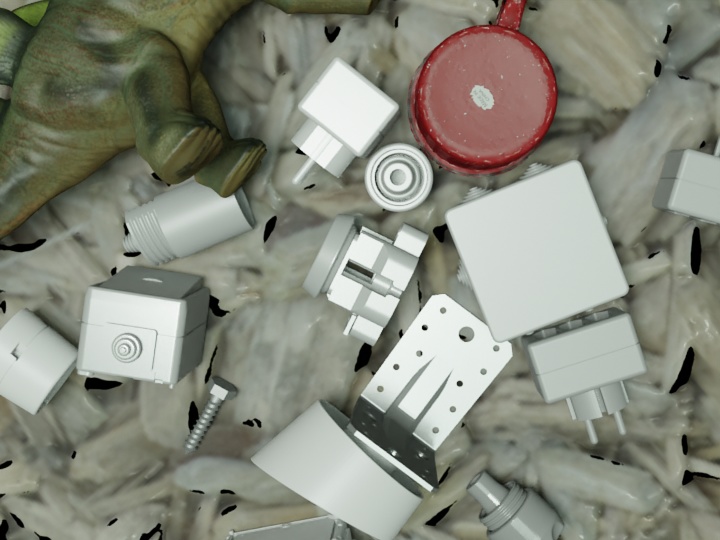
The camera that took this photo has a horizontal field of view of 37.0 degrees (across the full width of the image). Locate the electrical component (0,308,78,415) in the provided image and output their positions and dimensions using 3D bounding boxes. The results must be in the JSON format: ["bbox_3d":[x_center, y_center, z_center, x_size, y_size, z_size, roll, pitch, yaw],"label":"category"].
[{"bbox_3d":[-0.214,0.060,0.695,0.047,0.055,0.055,36,96,-4],"label":"electrical component"}]

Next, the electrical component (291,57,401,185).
[{"bbox_3d":[-0.016,-0.082,0.657,0.047,0.083,0.075,39,96,-1],"label":"electrical component"}]

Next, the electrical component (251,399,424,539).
[{"bbox_3d":[-0.011,0.129,0.670,0.099,0.099,0.064,43,90,-1],"label":"electrical component"}]

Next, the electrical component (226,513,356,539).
[{"bbox_3d":[-0.039,0.198,0.693,0.096,0.061,0.061,-11,94,4],"label":"electrical component"}]

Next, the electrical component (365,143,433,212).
[{"bbox_3d":[0.024,-0.057,0.668,0.043,0.062,0.043,0,95,3],"label":"electrical component"}]

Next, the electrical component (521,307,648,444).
[{"bbox_3d":[0.146,0.071,0.680,0.066,0.047,0.076,-18,92,3],"label":"electrical component"}]

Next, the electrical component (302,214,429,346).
[{"bbox_3d":[0.000,0.000,0.677,0.057,0.058,0.078,26,96,-2],"label":"electrical component"}]

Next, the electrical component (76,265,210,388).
[{"bbox_3d":[-0.133,0.033,0.666,0.062,0.096,0.061,9,95,2],"label":"electrical component"}]

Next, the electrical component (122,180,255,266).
[{"bbox_3d":[-0.113,-0.031,0.686,0.081,0.043,0.043,-22,93,4],"label":"electrical component"}]

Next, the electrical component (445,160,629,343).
[{"bbox_3d":[0.108,-0.013,0.674,0.100,0.048,0.099,-22,93,4],"label":"electrical component"}]

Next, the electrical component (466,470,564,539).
[{"bbox_3d":[0.096,0.156,0.692,0.062,0.043,0.043,43,95,0],"label":"electrical component"}]

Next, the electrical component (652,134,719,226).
[{"bbox_3d":[0.236,-0.063,0.664,0.083,0.047,0.075,16,95,1],"label":"electrical component"}]
